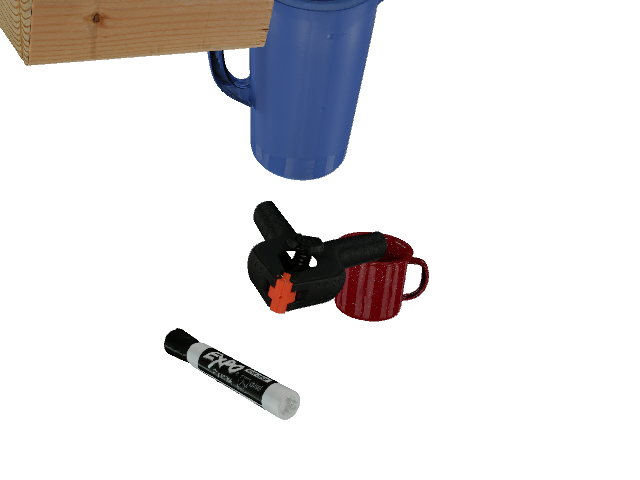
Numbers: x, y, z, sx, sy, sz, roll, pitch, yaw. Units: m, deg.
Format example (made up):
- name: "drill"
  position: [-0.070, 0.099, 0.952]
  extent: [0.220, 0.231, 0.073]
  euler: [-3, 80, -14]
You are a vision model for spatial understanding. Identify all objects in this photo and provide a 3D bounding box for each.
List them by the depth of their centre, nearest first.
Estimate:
- name: "marker"
  position: [-0.060, 0.083, 0.682]
  extent: [0.020, 0.020, 0.121]
  euler: [0, 16, -46]
- name: "wood block"
  position: [-0.145, -0.206, 0.853]
  extent: [0.205, 0.091, 0.090]
  euler: [-11, 43, -31]
- name: "clamp"
  position: [-0.022, 0.010, 0.879]
  extent: [0.120, 0.039, 0.171]
  euler: [14, 19, 16]
- name: "pitcher"
  position: [-0.025, -0.181, 1.106]
  extent: [0.149, 0.243, 0.144]
  euler: [29, 50, 19]
- name: "mug"
  position: [0.073, 0.045, 1.285]
  extent: [0.117, 0.081, 0.093]
  euler: [2, 23, -10]
